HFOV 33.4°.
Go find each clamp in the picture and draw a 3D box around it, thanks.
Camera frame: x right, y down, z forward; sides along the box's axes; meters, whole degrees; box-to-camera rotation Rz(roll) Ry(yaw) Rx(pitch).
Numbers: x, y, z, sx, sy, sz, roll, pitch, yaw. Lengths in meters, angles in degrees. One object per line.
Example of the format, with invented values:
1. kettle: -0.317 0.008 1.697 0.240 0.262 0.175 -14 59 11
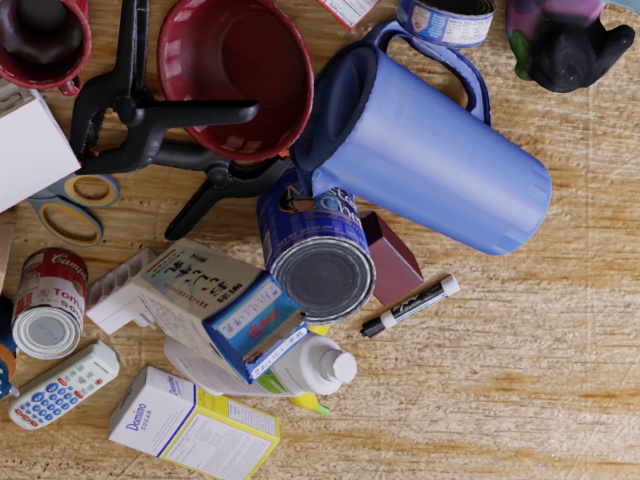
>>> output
1. clamp: -0.107 -0.075 1.039 0.171 0.039 0.120 -26 128 13
2. clamp: -0.170 -0.134 0.969 0.210 0.036 0.164 -31 94 33

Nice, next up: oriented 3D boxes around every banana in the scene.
1. banana: -0.010 0.118 1.185 0.069 0.037 0.198 -7 128 -26

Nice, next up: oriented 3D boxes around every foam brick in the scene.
1. foam brick: 0.063 0.020 1.118 0.051 0.053 0.078 -36 120 14

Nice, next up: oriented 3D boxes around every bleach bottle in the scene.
1. bleach bottle: -0.052 0.121 1.066 0.102 0.251 0.068 44 63 -30

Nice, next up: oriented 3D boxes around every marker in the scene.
1. marker: 0.098 0.075 1.180 0.121 0.020 0.020 -30 122 11

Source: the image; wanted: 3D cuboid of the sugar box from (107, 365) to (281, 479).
1. sugar box: -0.144 0.215 1.222 0.176 0.048 0.093 28 116 -20

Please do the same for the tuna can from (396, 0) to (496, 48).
1. tuna can: 0.112 -0.205 0.957 0.086 0.086 0.034 6 124 -12

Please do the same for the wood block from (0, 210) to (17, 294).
1. wood block: -0.405 0.011 1.015 0.205 0.091 0.090 13 130 -17

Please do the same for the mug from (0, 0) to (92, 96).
1. mug: -0.237 -0.180 0.924 0.093 0.081 0.117 -22 123 6

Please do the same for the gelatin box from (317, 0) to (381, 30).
1. gelatin box: 0.030 -0.244 0.952 0.089 0.030 0.073 -42 121 19

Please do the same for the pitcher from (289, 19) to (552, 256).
1. pitcher: 0.106 -0.087 1.018 0.242 0.145 0.149 26 131 -27

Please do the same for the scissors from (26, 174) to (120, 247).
1. scissors: -0.280 -0.066 1.033 0.096 0.016 0.201 -40 120 16

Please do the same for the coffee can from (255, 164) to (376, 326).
1. coffee can: -0.007 0.001 1.042 0.102 0.140 0.103 -4 123 -6

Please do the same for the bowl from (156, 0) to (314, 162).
1. bowl: -0.066 -0.155 0.957 0.162 0.055 0.162 13 119 24

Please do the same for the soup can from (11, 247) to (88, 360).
1. soup can: -0.269 0.063 1.067 0.068 0.102 0.068 -4 123 -6
